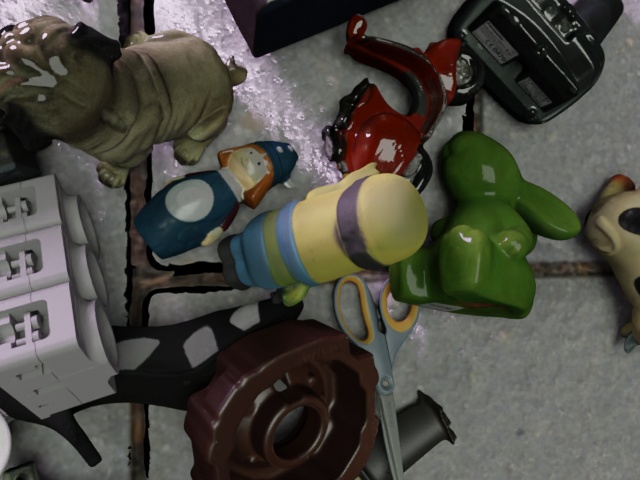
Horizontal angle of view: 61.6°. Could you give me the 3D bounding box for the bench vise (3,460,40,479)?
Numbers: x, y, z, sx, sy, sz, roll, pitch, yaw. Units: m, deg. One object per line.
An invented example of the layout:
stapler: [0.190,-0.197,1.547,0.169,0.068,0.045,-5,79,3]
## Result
bench vise: [-0.267,0.301,0.411,0.241,0.129,0.223,-16,93,-16]

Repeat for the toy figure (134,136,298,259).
toy figure: [-0.084,-0.042,0.469,0.154,0.058,0.064,-35,108,-10]

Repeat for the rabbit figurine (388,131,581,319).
rabbit figurine: [0.159,-0.019,0.498,0.159,0.121,0.170,11,75,-16]

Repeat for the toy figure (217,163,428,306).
toy figure: [0.000,0.002,0.443,0.180,0.089,0.082,-16,114,17]

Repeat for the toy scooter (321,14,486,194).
toy scooter: [0.059,-0.124,0.488,0.135,0.075,0.184,33,83,-15]

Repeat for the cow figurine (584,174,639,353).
cow figurine: [0.346,0.036,0.555,0.127,0.085,0.194,-43,103,-14]

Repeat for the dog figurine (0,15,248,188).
dog figurine: [-0.127,-0.114,0.389,0.172,0.191,0.121,-38,100,-10]

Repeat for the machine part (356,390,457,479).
machine part: [0.068,0.211,0.523,0.139,0.039,0.084,-39,91,-7]

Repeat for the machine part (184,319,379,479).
machine part: [-0.028,0.152,0.448,0.179,0.056,0.179,-13,112,-35]

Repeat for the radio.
radio: [0.031,-0.239,0.450,0.230,0.131,0.073,-25,97,-10]

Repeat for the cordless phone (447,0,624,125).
cordless phone: [0.230,-0.222,0.533,0.146,0.089,0.184,43,72,-10]

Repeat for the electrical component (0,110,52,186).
electrical component: [-0.257,-0.107,0.398,0.058,0.115,0.134,-20,96,-7]

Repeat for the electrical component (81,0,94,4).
electrical component: [-0.216,-0.235,0.425,0.094,0.021,0.063,19,87,-56]

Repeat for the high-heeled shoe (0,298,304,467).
high-heeled shoe: [-0.146,0.084,0.472,0.249,0.086,0.145,-30,58,-32]
